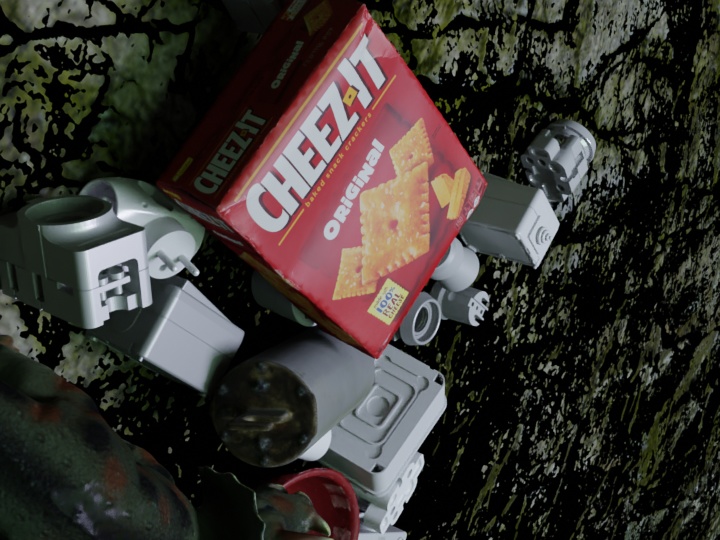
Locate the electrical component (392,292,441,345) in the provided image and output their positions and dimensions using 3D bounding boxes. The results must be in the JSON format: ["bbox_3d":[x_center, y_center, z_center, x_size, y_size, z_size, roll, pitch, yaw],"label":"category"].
[{"bbox_3d":[0.037,0.039,0.950,0.066,0.055,0.048,-26,123,-44],"label":"electrical component"}]

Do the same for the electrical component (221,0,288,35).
[{"bbox_3d":[-0.049,-0.214,0.737,0.096,0.061,0.061,-55,140,-22],"label":"electrical component"}]

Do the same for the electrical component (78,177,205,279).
[{"bbox_3d":[-0.132,-0.021,0.692,0.077,0.079,0.043,13,114,-53],"label":"electrical component"}]

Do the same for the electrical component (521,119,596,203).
[{"bbox_3d":[0.206,-0.117,1.105,0.057,0.058,0.078,-52,138,-22],"label":"electrical component"}]

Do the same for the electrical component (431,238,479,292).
[{"bbox_3d":[0.079,-0.009,0.994,0.055,0.045,0.045,33,77,-52],"label":"electrical component"}]

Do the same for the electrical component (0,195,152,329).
[{"bbox_3d":[-0.171,-0.009,0.636,0.050,0.089,0.055,-25,122,-45],"label":"electrical component"}]

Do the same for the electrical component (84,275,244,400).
[{"bbox_3d":[-0.127,0.043,0.737,0.096,0.062,0.061,42,70,-50],"label":"electrical component"}]

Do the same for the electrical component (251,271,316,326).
[{"bbox_3d":[-0.051,0.011,0.834,0.055,0.047,0.055,-23,121,-46],"label":"electrical component"}]

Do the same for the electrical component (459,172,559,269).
[{"bbox_3d":[0.144,-0.048,1.018,0.061,0.096,0.061,-59,141,-18],"label":"electrical component"}]

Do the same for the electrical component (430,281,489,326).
[{"bbox_3d":[0.095,0.031,1.028,0.040,0.046,0.040,-23,121,-46],"label":"electrical component"}]

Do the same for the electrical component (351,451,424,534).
[{"bbox_3d":[0.014,0.189,0.968,0.078,0.057,0.058,-56,155,-27],"label":"electrical component"}]

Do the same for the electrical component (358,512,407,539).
[{"bbox_3d":[-0.008,0.273,0.988,0.100,0.048,0.099,16,90,-51],"label":"electrical component"}]

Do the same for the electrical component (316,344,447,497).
[{"bbox_3d":[0.017,0.130,0.935,0.113,0.078,0.057,-52,158,-25],"label":"electrical component"}]

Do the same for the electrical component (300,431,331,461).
[{"bbox_3d":[-0.057,0.134,0.875,0.055,0.045,0.045,10,96,-53],"label":"electrical component"}]
